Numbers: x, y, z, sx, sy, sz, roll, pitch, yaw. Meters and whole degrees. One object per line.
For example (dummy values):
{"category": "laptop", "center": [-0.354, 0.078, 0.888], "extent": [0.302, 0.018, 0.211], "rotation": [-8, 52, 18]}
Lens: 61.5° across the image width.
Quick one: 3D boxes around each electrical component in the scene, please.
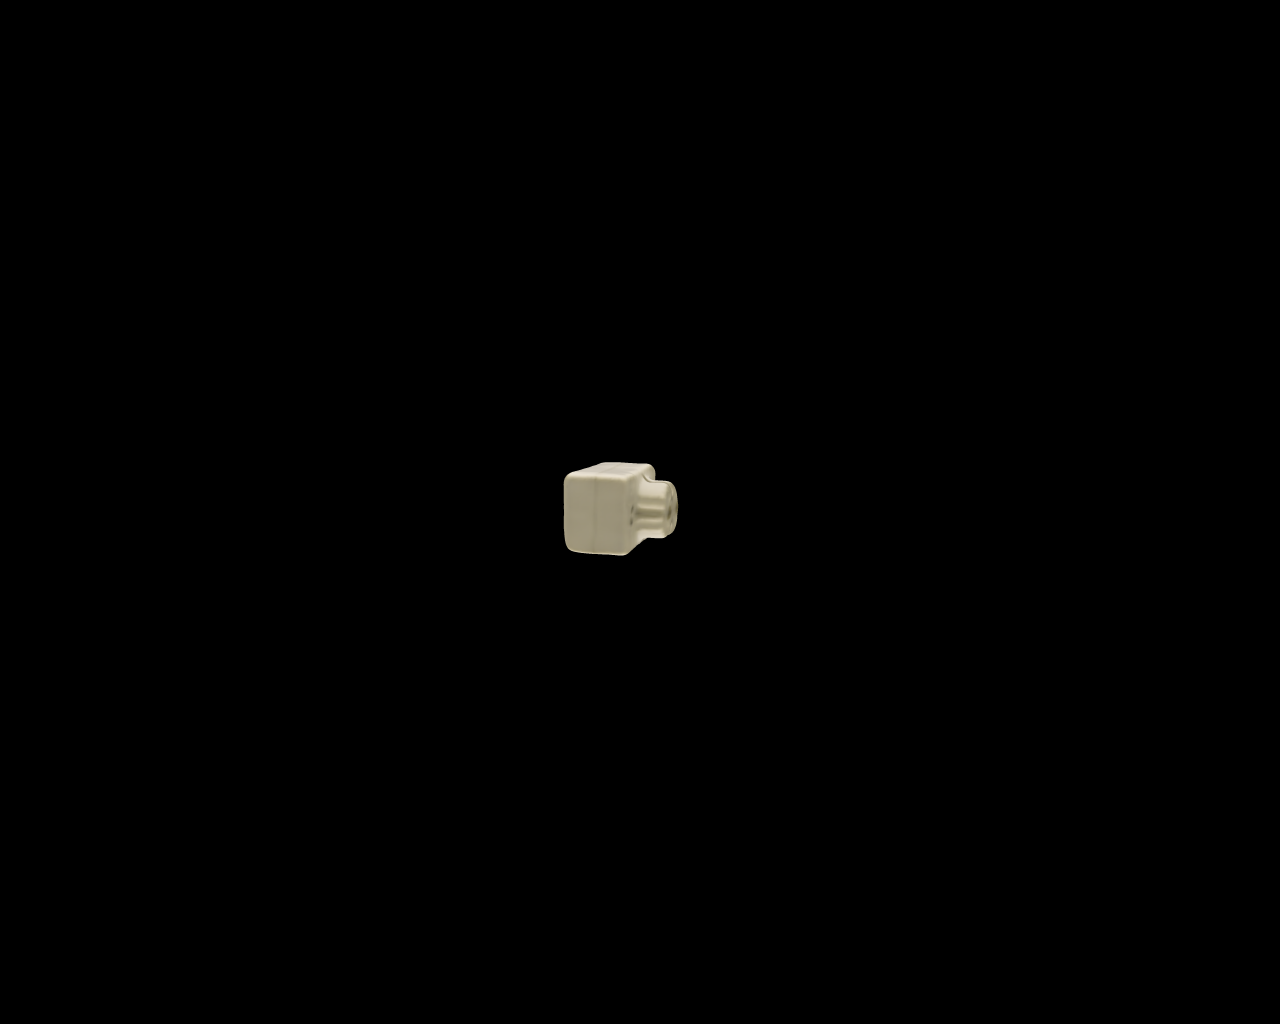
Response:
{"category": "electrical component", "center": [0.001, -0.003, 0.650], "extent": [0.077, 0.047, 0.066], "rotation": [3, 10, 15]}
